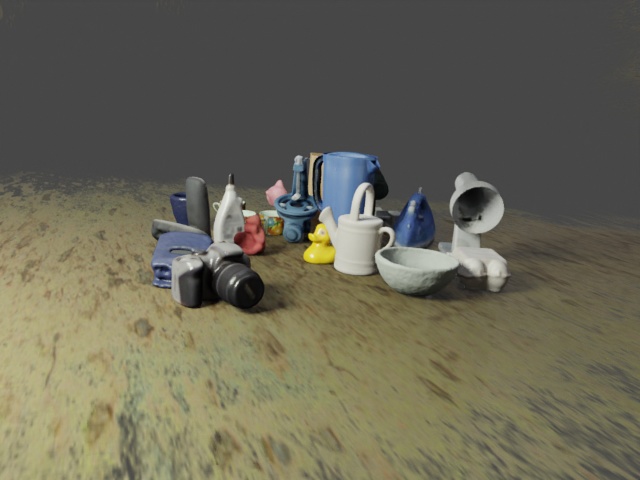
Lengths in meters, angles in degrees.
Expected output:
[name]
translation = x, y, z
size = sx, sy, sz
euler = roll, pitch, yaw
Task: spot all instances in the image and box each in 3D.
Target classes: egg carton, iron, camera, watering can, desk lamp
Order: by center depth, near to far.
[camera]
translation = -0.167, 0.063, 0.988
size = 0.144, 0.101, 0.136
euler = -5, 17, -35
[egg carton]
translation = 0.339, 0.060, 1.233
size = 0.107, 0.069, 0.150
euler = 4, 14, -3
[watering can]
translation = 0.080, -0.029, 1.249
size = 0.172, 0.194, 0.101
euler = 6, 14, 5
[desk lamp]
translation = 0.358, -0.051, 1.392
size = 0.118, 0.213, 0.203
euler = 5, 14, 0
[iron]
translation = 0.252, -0.059, 1.540
size = 0.118, 0.141, 0.259
euler = 8, 14, 13

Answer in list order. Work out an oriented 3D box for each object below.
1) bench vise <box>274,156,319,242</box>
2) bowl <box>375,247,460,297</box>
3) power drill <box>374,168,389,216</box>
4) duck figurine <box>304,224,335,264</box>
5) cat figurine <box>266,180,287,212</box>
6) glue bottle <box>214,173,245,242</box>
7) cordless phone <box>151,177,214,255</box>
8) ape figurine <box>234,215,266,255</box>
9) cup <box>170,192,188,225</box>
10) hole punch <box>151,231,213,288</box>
[bench vise]
translation = -0.065, -0.118, 1.513
size = 0.122, 0.220, 0.207
euler = 1, 14, -13
[bowl]
translation = 0.189, 0.068, 1.137
size = 0.167, 0.075, 0.167
euler = 4, 14, -1
[power drill]
translation = 0.126, -0.115, 1.585
size = 0.076, 0.208, 0.229
euler = 1, 14, -13
[duck figurine]
translation = 0.012, 0.005, 1.317
size = 0.105, 0.086, 0.077
euler = -7, 18, -39
[cat figurine]
translation = -0.108, -0.120, 1.723
size = 0.128, 0.118, 0.067
euler = -1, 15, -21
[glue bottle]
translation = -0.216, -0.076, 1.386
size = 0.078, 0.173, 0.037
euler = -6, 17, -37
[cordless phone]
translation = -0.289, -0.048, 1.222
size = 0.147, 0.185, 0.094
euler = 11, 15, 26
[ape figurine]
translation = -0.156, -0.013, 1.319
size = 0.077, 0.092, 0.076
euler = 16, 18, 40
[cup]
translation = -0.348, -0.075, 1.504
size = 0.092, 0.095, 0.117
euler = 1, 14, -16
[hole punch]
translation = -0.257, 0.038, 1.081
size = 0.108, 0.091, 0.101
euler = 4, 14, -4
